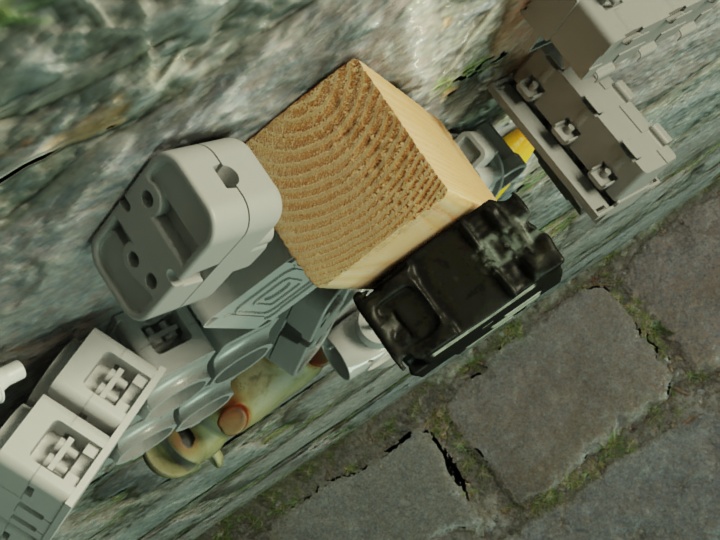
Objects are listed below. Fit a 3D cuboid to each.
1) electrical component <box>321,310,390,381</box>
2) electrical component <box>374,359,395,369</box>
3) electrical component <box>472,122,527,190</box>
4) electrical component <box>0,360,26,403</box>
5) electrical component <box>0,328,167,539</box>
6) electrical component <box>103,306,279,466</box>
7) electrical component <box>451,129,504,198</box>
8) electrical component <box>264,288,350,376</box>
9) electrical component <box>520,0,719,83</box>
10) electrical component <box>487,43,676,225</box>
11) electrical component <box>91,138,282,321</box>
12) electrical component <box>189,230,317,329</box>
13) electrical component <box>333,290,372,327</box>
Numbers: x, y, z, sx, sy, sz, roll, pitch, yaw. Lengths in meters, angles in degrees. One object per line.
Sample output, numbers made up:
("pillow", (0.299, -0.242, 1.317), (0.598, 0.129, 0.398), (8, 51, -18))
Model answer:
("electrical component", (0.014, 0.047, 0.868), (0.077, 0.044, 0.079), (-31, 169, -19))
("electrical component", (0.045, 0.037, 1.002), (0.138, 0.052, 0.073), (-49, 148, -19))
("electrical component", (0.103, -0.089, 0.853), (0.040, 0.046, 0.040), (-33, 169, -7))
("electrical component", (-0.218, 0.069, 0.607), (0.061, 0.035, 0.035), (-29, 168, -40))
("electrical component", (-0.204, 0.124, 0.709), (0.186, 0.060, 0.105), (-49, -172, 52))
("electrical component", (-0.141, 0.077, 0.801), (0.105, 0.060, 0.186), (-27, 167, -34))
("electrical component", (0.075, -0.071, 0.813), (0.078, 0.058, 0.057), (-46, 164, 28))
("electrical component", (-0.050, 0.026, 0.809), (0.053, 0.059, 0.095), (-49, 169, -47))
("electrical component", (0.169, -0.168, 0.663), (0.121, 0.063, 0.078), (-29, 168, -29))
("electrical component", (0.159, -0.103, 0.760), (0.079, 0.121, 0.063), (-26, 164, -38))
("electrical component", (-0.087, -0.022, 0.555), (0.059, 0.053, 0.095), (-22, 163, -49))
("electrical component", (-0.066, -0.008, 0.667), (0.078, 0.057, 0.113), (-36, 169, 9))
("electrical component", (0.000, 0.000, 0.901), (0.109, 0.056, 0.108), (-27, 167, -36))
